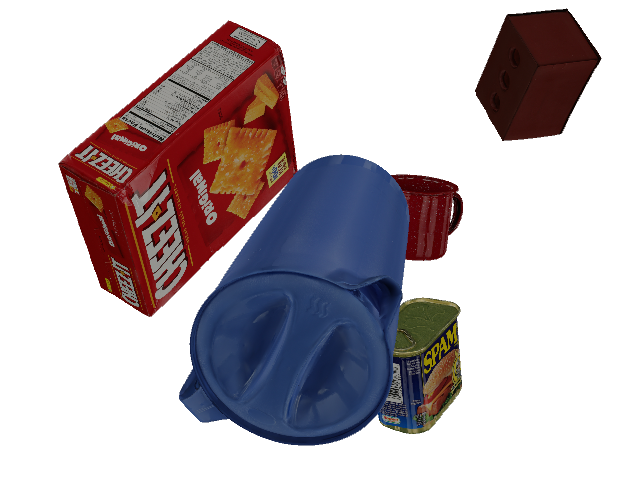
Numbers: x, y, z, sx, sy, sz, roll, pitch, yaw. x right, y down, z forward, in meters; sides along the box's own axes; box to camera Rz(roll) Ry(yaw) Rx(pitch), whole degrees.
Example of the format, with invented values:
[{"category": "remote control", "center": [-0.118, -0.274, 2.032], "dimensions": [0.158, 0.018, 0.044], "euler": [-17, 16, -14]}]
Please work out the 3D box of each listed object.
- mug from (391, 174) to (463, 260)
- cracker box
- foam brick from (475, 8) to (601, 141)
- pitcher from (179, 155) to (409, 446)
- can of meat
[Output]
[{"category": "mug", "center": [0.117, -0.027, 1.229], "dimensions": [0.117, 0.081, 0.093], "euler": [-8, 20, -37]}, {"category": "cracker box", "center": [-0.112, -0.062, 0.933], "dimensions": [0.072, 0.164, 0.213], "euler": [28, 57, 25]}, {"category": "foam brick", "center": [0.151, -0.116, 0.750], "dimensions": [0.051, 0.053, 0.078], "euler": [-11, -34, -20]}, {"category": "pitcher", "center": [-0.008, 0.033, 0.786], "dimensions": [0.149, 0.145, 0.242], "euler": [8, 27, 7]}, {"category": "can of meat", "center": [0.087, 0.111, 0.953], "dimensions": [0.058, 0.084, 0.101], "euler": [7, 26, 31]}]
